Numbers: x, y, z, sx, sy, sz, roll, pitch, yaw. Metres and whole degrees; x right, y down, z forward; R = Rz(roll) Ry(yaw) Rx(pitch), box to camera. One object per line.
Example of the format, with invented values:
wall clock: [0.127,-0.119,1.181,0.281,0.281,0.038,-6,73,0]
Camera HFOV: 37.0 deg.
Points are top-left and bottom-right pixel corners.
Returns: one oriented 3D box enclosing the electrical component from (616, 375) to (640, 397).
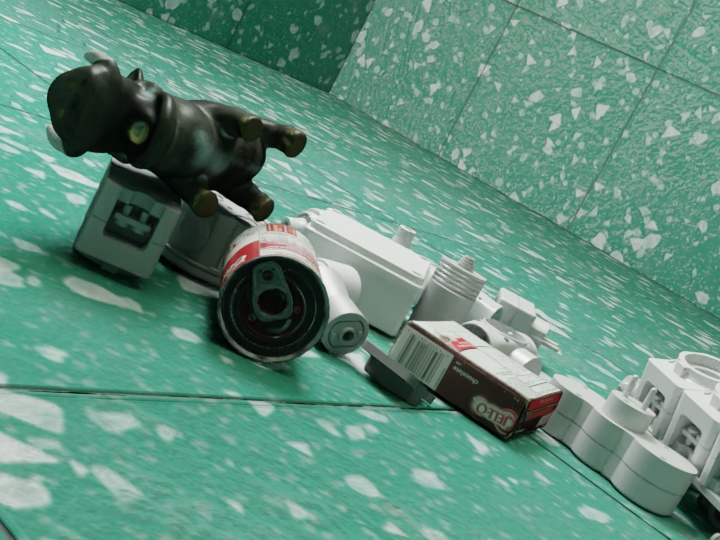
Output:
electrical component: [0.280,0.132,1.051,0.061,0.035,0.035,36,13,25]

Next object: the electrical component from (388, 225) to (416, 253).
electrical component: [0.033,-0.013,1.042,0.043,0.062,0.043,27,11,-5]

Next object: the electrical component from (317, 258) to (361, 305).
electrical component: [-0.034,0.010,0.830,0.078,0.040,0.040,16,16,-46]

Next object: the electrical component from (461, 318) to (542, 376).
electrical component: [0.123,0.078,0.890,0.079,0.044,0.077,36,13,37]

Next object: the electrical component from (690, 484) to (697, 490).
electrical component: [0.286,0.156,0.937,0.099,0.064,0.099,26,25,-13]

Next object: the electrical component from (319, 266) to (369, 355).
electrical component: [-0.021,0.031,0.769,0.044,0.044,0.065,21,18,-33]

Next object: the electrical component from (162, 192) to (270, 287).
electrical component: [-0.106,-0.023,0.782,0.080,0.051,0.080,27,11,-6]

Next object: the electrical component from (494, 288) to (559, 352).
electrical component: [0.162,0.060,1.063,0.077,0.047,0.065,28,11,3]

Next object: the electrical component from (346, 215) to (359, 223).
electrical component: [-0.011,-0.027,1.062,0.040,0.040,0.078,24,11,-20]

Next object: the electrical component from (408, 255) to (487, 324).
electrical component: [0.076,0.024,0.924,0.043,0.081,0.043,27,11,-5]

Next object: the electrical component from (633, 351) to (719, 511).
electrical component: [0.288,0.126,0.824,0.089,0.061,0.150,7,22,-22]

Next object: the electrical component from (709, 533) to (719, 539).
electrical component: [0.252,0.193,0.674,0.040,0.040,0.078,19,14,-40]

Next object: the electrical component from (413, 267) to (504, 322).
electrical component: [0.086,0.034,1.005,0.077,0.043,0.079,32,12,22]

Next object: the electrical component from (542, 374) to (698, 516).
electrical component: [0.199,0.116,0.818,0.052,0.073,0.138,17,15,-43]

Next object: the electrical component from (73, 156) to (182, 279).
electrical component: [-0.151,-0.033,0.700,0.050,0.055,0.089,25,12,-16]

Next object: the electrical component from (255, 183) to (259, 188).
electrical component: [-0.115,-0.054,0.860,0.063,0.081,0.042,48,5,-18]

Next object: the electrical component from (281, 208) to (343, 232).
electrical component: [-0.046,-0.038,1.018,0.062,0.048,0.048,8,21,-41]

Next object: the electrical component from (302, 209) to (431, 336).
electrical component: [0.000,0.000,0.918,0.109,0.056,0.108,28,11,2]
